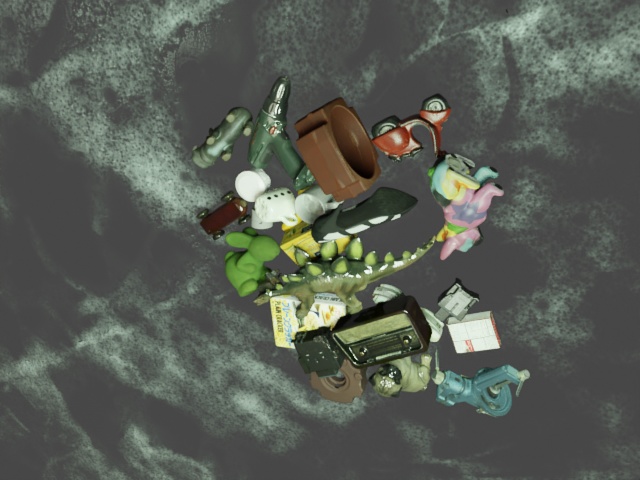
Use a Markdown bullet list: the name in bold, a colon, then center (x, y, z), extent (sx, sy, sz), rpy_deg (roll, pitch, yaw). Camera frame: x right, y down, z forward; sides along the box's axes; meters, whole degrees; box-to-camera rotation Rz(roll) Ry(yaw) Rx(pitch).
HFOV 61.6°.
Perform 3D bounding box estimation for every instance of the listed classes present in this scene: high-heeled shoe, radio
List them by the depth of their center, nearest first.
- **high-heeled shoe**: center (0.103, -0.045, 1.247), extent (0.145, 0.249, 0.086), rpy_deg (-61, 41, 49)
- **radio**: center (0.152, 0.230, 1.322), extent (0.230, 0.073, 0.131), rpy_deg (-23, 107, 34)

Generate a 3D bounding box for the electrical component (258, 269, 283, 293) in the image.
- **electrical component**: center (-0.128, 0.117, 1.411), extent (0.078, 0.102, 0.045), rpy_deg (-34, 75, -4)

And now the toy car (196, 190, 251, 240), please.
- **toy car**: center (-0.255, -0.064, 1.423), extent (0.089, 0.053, 0.202), rpy_deg (52, 139, -11)

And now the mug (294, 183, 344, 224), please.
- **mug**: center (0.008, -0.099, 1.281), extent (0.110, 0.107, 0.080), rpy_deg (-7, 117, 34)

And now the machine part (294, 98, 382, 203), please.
- **machine part**: center (0.041, -0.196, 1.174), extent (0.087, 0.201, 0.201), rpy_deg (-21, 105, 30)

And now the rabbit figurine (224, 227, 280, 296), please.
- **rabbit figurine**: center (-0.172, 0.037, 1.421), extent (0.170, 0.121, 0.159), rpy_deg (-44, 77, 36)

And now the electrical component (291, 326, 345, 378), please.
- **electrical component**: center (0.001, 0.301, 1.428), extent (0.115, 0.058, 0.134), rpy_deg (-17, 108, 29)

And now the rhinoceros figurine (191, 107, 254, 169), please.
- **rhinoceros figurine**: center (-0.244, -0.249, 1.315), extent (0.073, 0.112, 0.190), rpy_deg (35, 111, -31)

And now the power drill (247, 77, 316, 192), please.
- **power drill**: center (-0.076, -0.231, 1.251), extent (0.207, 0.086, 0.232), rpy_deg (44, 126, 13)

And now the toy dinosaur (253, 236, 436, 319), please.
- **toy dinosaur**: center (0.055, 0.086, 1.310), extent (0.472, 0.105, 0.198), rpy_deg (-14, 135, 8)

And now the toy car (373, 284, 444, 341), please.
- **toy car**: center (0.221, 0.182, 1.356), extent (0.202, 0.073, 0.056), rpy_deg (36, 124, 2)

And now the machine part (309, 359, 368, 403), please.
- **machine part**: center (0.050, 0.383, 1.526), extent (0.180, 0.056, 0.179), rpy_deg (9, 117, 18)

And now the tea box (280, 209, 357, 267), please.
- **tea box**: center (-0.003, -0.004, 1.344), extent (0.170, 0.068, 0.098), rpy_deg (-28, 119, 28)

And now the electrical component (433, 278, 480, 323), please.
- **electrical component**: center (0.324, 0.158, 1.313), extent (0.075, 0.048, 0.119), rpy_deg (40, 111, 0)

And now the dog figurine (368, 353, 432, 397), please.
- **dog figurine**: center (0.210, 0.363, 1.377), extent (0.172, 0.190, 0.121), rpy_deg (41, 121, -3)

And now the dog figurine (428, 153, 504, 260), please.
- **dog figurine**: center (0.296, -0.064, 1.186), extent (0.191, 0.108, 0.219), rpy_deg (16, 125, -13)

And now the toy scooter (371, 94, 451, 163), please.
- **toy scooter**: center (0.210, -0.223, 1.174), extent (0.184, 0.075, 0.135), rpy_deg (-22, 106, 23)

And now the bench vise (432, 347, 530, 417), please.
- **bench vise**: center (0.404, 0.354, 1.328), extent (0.223, 0.129, 0.240), rpy_deg (37, 139, -7)
